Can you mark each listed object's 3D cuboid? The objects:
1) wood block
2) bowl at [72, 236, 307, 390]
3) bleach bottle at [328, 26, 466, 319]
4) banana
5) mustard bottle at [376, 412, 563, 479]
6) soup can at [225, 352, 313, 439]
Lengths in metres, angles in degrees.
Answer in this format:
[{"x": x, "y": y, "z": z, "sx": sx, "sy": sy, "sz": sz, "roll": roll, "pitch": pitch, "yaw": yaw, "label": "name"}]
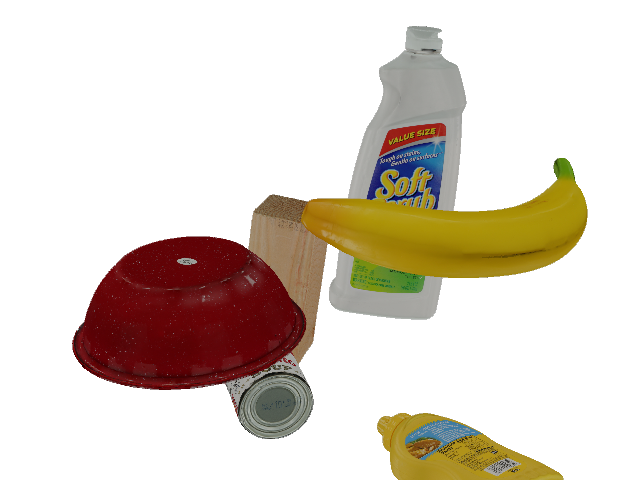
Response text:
[{"x": -0.050, "y": 0.054, "z": 1.450, "sx": 0.090, "sy": 0.206, "sz": 0.090, "roll": 12, "pitch": 22, "yaw": 11, "label": "wood block"}, {"x": -0.091, "y": 0.039, "z": 0.730, "sx": 0.162, "sy": 0.055, "sz": 0.162, "roll": -2, "pitch": 22, "yaw": 1, "label": "bowl"}, {"x": 0.069, "y": -0.060, "z": 0.931, "sx": 0.102, "sy": 0.251, "sz": 0.068, "roll": 6, "pitch": 18, "yaw": 5, "label": "bleach bottle"}, {"x": 0.085, "y": -0.007, "z": 0.597, "sx": 0.197, "sy": 0.037, "sz": 0.070, "roll": -9, "pitch": 38, "yaw": -33, "label": "banana"}, {"x": 0.121, "y": 0.206, "z": 0.984, "sx": 0.096, "sy": 0.058, "sz": 0.192, "roll": -16, "pitch": 25, "yaw": -36, "label": "mustard bottle"}, {"x": -0.051, "y": 0.121, "z": 0.946, "sx": 0.068, "sy": 0.068, "sz": 0.102, "roll": 0, "pitch": 24, "yaw": -17, "label": "soup can"}]
